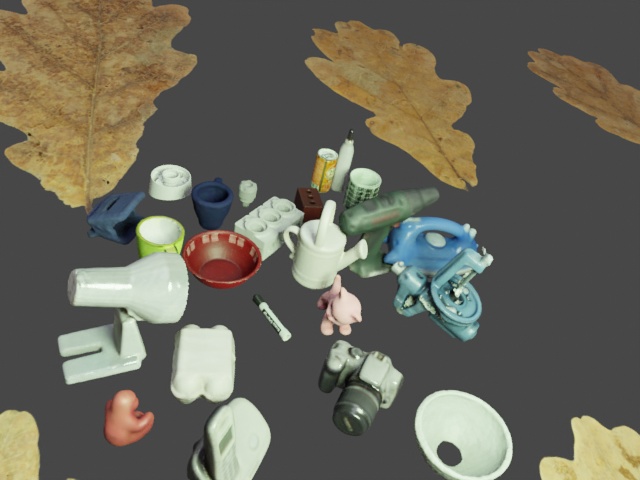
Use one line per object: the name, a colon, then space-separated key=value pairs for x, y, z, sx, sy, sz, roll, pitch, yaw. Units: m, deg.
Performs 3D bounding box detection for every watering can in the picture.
watering can: x=0.012 y=0.003 z=1.200 sx=0.173 sy=0.194 sz=0.101 roll=5 pitch=41 yaw=-12

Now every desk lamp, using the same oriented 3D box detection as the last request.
desk lamp: x=-0.327 y=0.120 z=0.945 sx=0.204 sy=0.213 sz=0.117 roll=-11 pitch=46 yaw=-27

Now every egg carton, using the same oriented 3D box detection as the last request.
egg carton: x=-0.200 y=0.213 z=0.989 sx=0.107 sy=0.069 sz=0.150 roll=4 pitch=41 yaw=-13

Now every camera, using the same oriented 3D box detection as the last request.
camera: x=0.061 y=0.256 z=0.994 sx=0.143 sy=0.101 sz=0.137 roll=24 pitch=41 yaw=12

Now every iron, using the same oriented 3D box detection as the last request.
iron: x=0.272 y=0.002 z=1.322 sx=0.259 sy=0.141 sz=0.118 roll=4 pitch=41 yaw=-13

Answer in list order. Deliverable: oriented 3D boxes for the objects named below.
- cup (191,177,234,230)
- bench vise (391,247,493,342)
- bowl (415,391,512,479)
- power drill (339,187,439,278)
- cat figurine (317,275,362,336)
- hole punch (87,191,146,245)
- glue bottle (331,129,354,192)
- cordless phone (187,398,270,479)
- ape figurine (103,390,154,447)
cup: x=-0.243 y=-0.079 z=1.294 sx=0.092 sy=0.095 sz=0.117 roll=11 pitch=40 yaw=-5
bench vise: x=0.243 y=0.091 z=1.149 sx=0.207 sy=0.220 sz=0.121 roll=17 pitch=40 yaw=3
bowl: x=0.231 y=0.343 z=0.966 sx=0.167 sy=0.075 sz=0.167 roll=9 pitch=40 yaw=-7
power drill: x=0.139 y=-0.021 z=1.256 sx=0.230 sy=0.208 sz=0.075 roll=-11 pitch=46 yaw=-27
cat figurine: x=0.041 y=0.126 z=1.126 sx=0.067 sy=0.118 sz=0.127 roll=3 pitch=41 yaw=-13
hole punch: x=-0.433 y=-0.057 z=1.214 sx=0.101 sy=0.091 sz=0.109 roll=17 pitch=40 yaw=2
glue bottle: x=0.064 y=-0.212 z=1.482 sx=0.037 sy=0.173 sz=0.078 roll=13 pitch=40 yaw=-2
cordless phone: x=-0.127 y=0.283 z=0.840 sx=0.094 sy=0.185 sz=0.148 roll=22 pitch=40 yaw=9
ape figurine: x=-0.299 y=0.266 z=0.880 sx=0.077 sy=0.092 sz=0.076 roll=32 pitch=43 yaw=20
